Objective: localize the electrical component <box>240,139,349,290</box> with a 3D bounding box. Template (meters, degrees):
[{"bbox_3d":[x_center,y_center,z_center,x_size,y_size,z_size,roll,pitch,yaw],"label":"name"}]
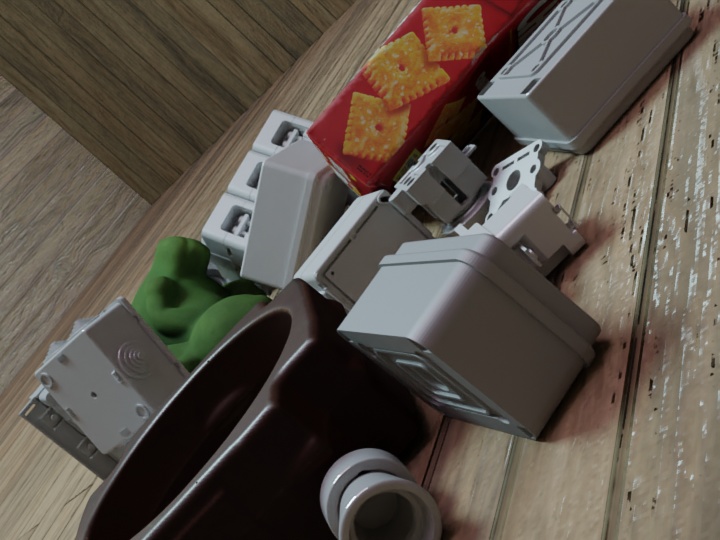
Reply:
[{"bbox_3d":[-0.053,-0.048,0.931,0.108,0.056,0.108,-50,-25,-68],"label":"electrical component"}]

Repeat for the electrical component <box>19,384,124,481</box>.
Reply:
[{"bbox_3d":[-0.221,0.133,0.938,0.078,0.121,0.063,-53,17,-21],"label":"electrical component"}]

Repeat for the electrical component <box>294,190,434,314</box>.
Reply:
[{"bbox_3d":[0.000,0.000,0.756,0.096,0.062,0.061,-52,14,-16],"label":"electrical component"}]

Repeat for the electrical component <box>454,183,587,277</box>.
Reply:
[{"bbox_3d":[0.083,-0.011,0.577,0.064,0.042,0.081,-45,14,4],"label":"electrical component"}]

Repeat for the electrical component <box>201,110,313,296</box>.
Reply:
[{"bbox_3d":[-0.088,-0.066,1.030,0.150,0.062,0.089,-63,-19,-23],"label":"electrical component"}]

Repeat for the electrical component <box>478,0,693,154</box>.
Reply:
[{"bbox_3d":[0.143,-0.133,0.700,0.108,0.056,0.109,-48,14,-1],"label":"electrical component"}]

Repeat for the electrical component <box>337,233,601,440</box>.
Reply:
[{"bbox_3d":[0.048,0.028,0.500,0.057,0.078,0.113,-54,15,-12],"label":"electrical component"}]

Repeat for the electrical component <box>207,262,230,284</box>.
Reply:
[{"bbox_3d":[-0.156,0.030,1.128,0.063,0.079,0.121,103,-166,-49],"label":"electrical component"}]

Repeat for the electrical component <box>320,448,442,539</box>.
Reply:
[{"bbox_3d":[0.008,0.106,0.477,0.045,0.045,0.055,-49,13,-3],"label":"electrical component"}]

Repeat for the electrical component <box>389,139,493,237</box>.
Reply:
[{"bbox_3d":[0.061,-0.053,0.726,0.066,0.055,0.048,-48,14,-1],"label":"electrical component"}]

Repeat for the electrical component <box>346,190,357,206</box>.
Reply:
[{"bbox_3d":[0.013,-0.112,1.026,0.108,0.060,0.108,-44,14,14],"label":"electrical component"}]

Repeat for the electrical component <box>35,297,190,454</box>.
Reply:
[{"bbox_3d":[-0.187,0.082,0.811,0.100,0.099,0.048,-36,6,39],"label":"electrical component"}]
